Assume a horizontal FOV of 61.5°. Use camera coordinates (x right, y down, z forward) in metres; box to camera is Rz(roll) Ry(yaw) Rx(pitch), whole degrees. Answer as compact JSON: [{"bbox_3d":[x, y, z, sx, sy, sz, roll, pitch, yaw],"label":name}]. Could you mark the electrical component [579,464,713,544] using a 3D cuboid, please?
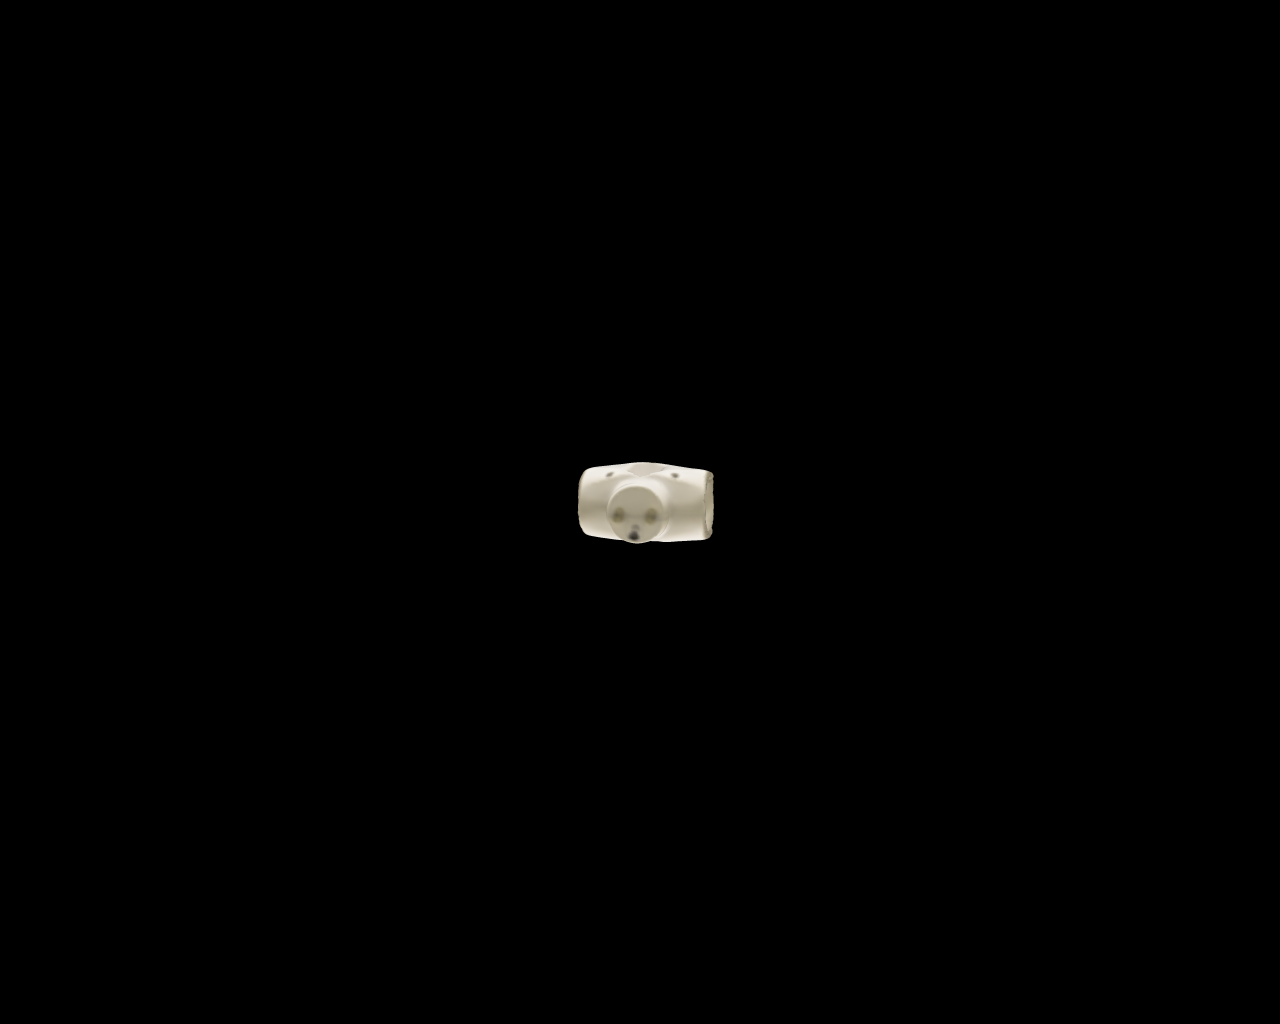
[{"bbox_3d":[0.001,-0.003,0.650,0.077,0.043,0.079,2,12,12],"label":"electrical component"}]
